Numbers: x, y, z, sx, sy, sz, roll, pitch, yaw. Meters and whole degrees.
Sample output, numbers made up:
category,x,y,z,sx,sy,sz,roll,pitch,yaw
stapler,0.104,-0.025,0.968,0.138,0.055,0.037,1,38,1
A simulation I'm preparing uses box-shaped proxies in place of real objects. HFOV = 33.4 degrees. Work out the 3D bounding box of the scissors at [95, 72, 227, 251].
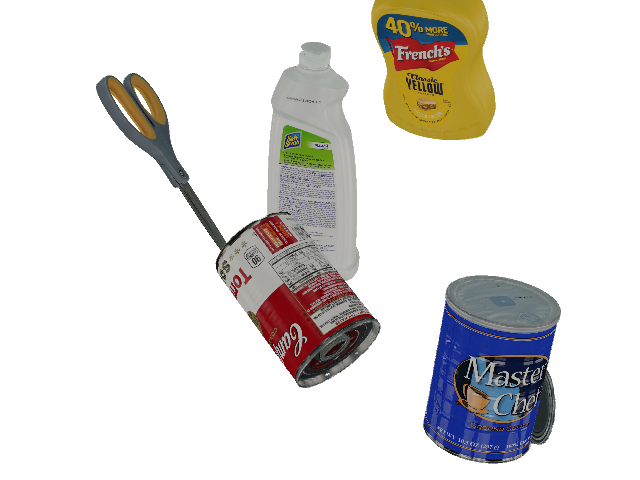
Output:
category,x,y,z,sx,sy,sz,roll,pitch,yaw
scissors,-0.133,-0.074,0.977,0.016,0.201,0.096,-28,26,20

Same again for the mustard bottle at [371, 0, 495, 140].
category,x,y,z,sx,sy,sz,roll,pitch,yaw
mustard bottle,0.092,-0.170,0.888,0.096,0.058,0.191,14,-35,24

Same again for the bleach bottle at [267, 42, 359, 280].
category,x,y,z,sx,sy,sz,roll,pitch,yaw
bleach bottle,-0.003,-0.081,1.105,0.102,0.251,0.068,6,31,3

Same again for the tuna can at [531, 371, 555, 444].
category,x,y,z,sx,sy,sz,roll,pitch,yaw
tuna can,0.223,0.177,1.158,0.034,0.086,0.086,-4,-2,34

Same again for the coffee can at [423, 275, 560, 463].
category,x,y,z,sx,sy,sz,roll,pitch,yaw
coffee can,0.155,0.116,0.977,0.103,0.140,0.103,6,23,-3

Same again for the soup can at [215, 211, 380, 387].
category,x,y,z,sx,sy,sz,roll,pitch,yaw
soup can,-0.016,0.038,0.720,0.068,0.102,0.068,-32,-23,-15
